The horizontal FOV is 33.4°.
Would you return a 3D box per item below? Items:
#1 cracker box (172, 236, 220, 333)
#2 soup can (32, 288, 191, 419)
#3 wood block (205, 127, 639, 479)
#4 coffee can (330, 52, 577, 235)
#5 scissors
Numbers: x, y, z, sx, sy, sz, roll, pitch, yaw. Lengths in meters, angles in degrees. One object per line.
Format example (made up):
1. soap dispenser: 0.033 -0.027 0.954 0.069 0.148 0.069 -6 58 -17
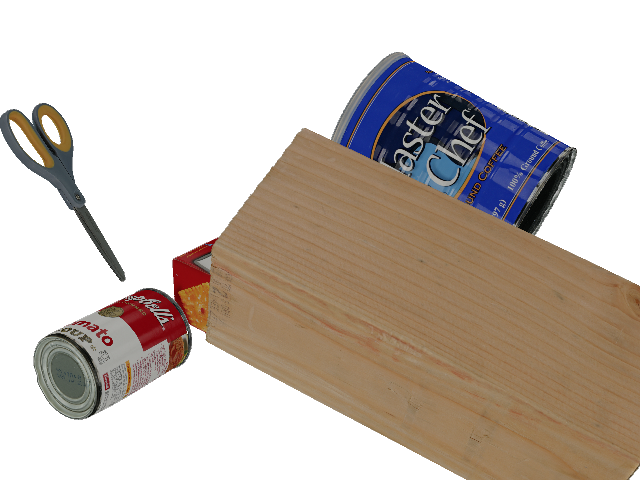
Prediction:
1. cracker box: 0.002 0.049 0.934 0.214 0.072 0.163 23 34 34
2. soup can: -0.155 0.084 0.800 0.069 0.068 0.102 0 17 36
3. wood block: 0.056 0.043 0.517 0.206 0.090 0.090 26 -36 11
4. coffee can: 0.089 -0.053 0.738 0.140 0.103 0.102 32 10 16
5. scissors: -0.248 -0.058 1.084 0.016 0.201 0.096 -24 27 27
